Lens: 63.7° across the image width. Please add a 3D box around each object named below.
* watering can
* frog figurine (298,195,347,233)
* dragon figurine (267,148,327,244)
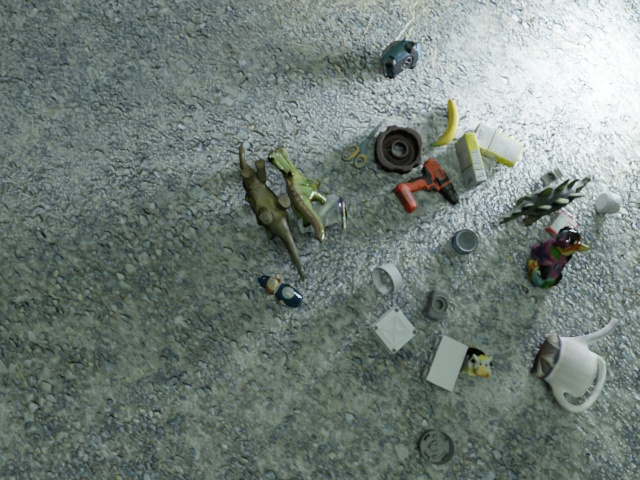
[{"bbox_3d":[0.831,0.375,1.674,0.224,0.352,0.103,27,-15,0],"label":"watering can"},{"bbox_3d":[0.005,-0.084,1.674,0.159,0.120,0.141,-3,41,6],"label":"frog figurine"},{"bbox_3d":[-0.087,-0.169,1.587,0.239,0.121,0.419,44,13,-30],"label":"dragon figurine"}]
